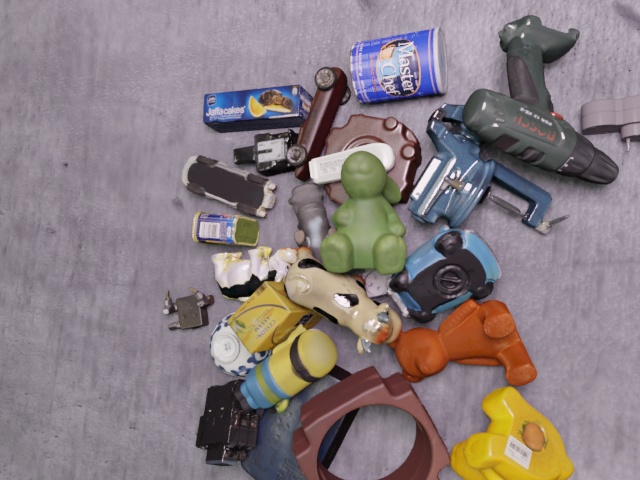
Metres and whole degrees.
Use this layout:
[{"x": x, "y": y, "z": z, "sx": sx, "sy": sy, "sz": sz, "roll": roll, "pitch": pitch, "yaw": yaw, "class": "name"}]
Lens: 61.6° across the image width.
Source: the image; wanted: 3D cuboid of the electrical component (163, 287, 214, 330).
[{"x": -0.251, "y": 0.131, "z": 1.021, "sx": 0.102, "sy": 0.045, "sz": 0.078, "roll": -7, "pitch": 81, "yaw": 21, "class": "electrical component"}]

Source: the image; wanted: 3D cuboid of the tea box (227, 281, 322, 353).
[{"x": -0.063, "y": 0.124, "z": 0.881, "sx": 0.098, "sy": 0.169, "sz": 0.068, "roll": -46, "pitch": 70, "yaw": 13, "class": "tea box"}]

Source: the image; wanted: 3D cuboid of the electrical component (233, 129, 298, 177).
[{"x": -0.095, "y": -0.155, "z": 0.985, "sx": 0.119, "sy": 0.047, "sz": 0.074, "roll": -10, "pitch": 81, "yaw": 21, "class": "electrical component"}]

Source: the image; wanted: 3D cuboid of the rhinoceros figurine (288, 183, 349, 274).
[{"x": -0.002, "y": -0.003, "z": 0.907, "sx": 0.073, "sy": 0.112, "sz": 0.190, "roll": -15, "pitch": 92, "yaw": 4, "class": "rhinoceros figurine"}]

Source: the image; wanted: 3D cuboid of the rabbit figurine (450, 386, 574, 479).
[{"x": 0.262, "y": 0.304, "z": 0.765, "sx": 0.162, "sy": 0.122, "sz": 0.173, "roll": 29, "pitch": 139, "yaw": -6, "class": "rabbit figurine"}]

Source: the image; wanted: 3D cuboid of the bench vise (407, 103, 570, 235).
[{"x": 0.254, "y": -0.097, "z": 0.811, "sx": 0.241, "sy": 0.129, "sz": 0.223, "roll": 31, "pitch": 87, "yaw": 1, "class": "bench vise"}]

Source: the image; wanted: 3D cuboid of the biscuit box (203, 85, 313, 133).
[{"x": -0.117, "y": -0.240, "z": 0.993, "sx": 0.203, "sy": 0.062, "sz": 0.059, "roll": 0, "pitch": 84, "yaw": 21, "class": "biscuit box"}]

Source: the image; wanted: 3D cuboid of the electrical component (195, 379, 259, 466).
[{"x": -0.157, "y": 0.313, "z": 0.917, "sx": 0.115, "sy": 0.058, "sz": 0.134, "roll": -30, "pitch": 47, "yaw": 45, "class": "electrical component"}]

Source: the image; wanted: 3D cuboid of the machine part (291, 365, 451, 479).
[{"x": 0.075, "y": 0.309, "z": 0.808, "sx": 0.201, "sy": 0.087, "sz": 0.201, "roll": -30, "pitch": 100, "yaw": -3, "class": "machine part"}]

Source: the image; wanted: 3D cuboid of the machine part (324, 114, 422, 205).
[{"x": 0.082, "y": -0.127, "z": 0.909, "sx": 0.180, "sy": 0.056, "sz": 0.179, "roll": -2, "pitch": 85, "yaw": 23, "class": "machine part"}]

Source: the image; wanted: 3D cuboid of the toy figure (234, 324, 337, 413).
[{"x": -0.051, "y": 0.209, "z": 0.836, "sx": 0.180, "sy": 0.089, "sz": 0.082, "roll": -35, "pitch": 109, "yaw": 9, "class": "toy figure"}]

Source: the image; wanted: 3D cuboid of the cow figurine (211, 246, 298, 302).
[{"x": -0.108, "y": 0.060, "z": 0.959, "sx": 0.167, "sy": 0.068, "sz": 0.098, "roll": -7, "pitch": 88, "yaw": 24, "class": "cow figurine"}]

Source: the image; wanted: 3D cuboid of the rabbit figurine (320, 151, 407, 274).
[{"x": 0.077, "y": -0.050, "z": 0.796, "sx": 0.121, "sy": 0.159, "sz": 0.170, "roll": 3, "pitch": 108, "yaw": 19, "class": "rabbit figurine"}]

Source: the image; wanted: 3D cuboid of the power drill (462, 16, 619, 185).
[{"x": 0.313, "y": -0.193, "z": 0.749, "sx": 0.232, "sy": 0.086, "sz": 0.207, "roll": 14, "pitch": 77, "yaw": -11, "class": "power drill"}]

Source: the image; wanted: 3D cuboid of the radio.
[{"x": -0.029, "y": 0.314, "z": 0.904, "sx": 0.131, "sy": 0.073, "sz": 0.229, "roll": 28, "pitch": 94, "yaw": 22, "class": "radio"}]

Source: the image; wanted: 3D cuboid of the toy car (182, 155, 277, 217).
[{"x": -0.171, "y": -0.102, "z": 1.006, "sx": 0.202, "sy": 0.056, "sz": 0.073, "roll": 21, "pitch": 94, "yaw": 19, "class": "toy car"}]

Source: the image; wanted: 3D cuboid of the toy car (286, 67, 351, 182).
[{"x": -0.006, "y": -0.201, "z": 0.932, "sx": 0.053, "sy": 0.089, "sz": 0.202, "roll": 23, "pitch": 95, "yaw": 19, "class": "toy car"}]

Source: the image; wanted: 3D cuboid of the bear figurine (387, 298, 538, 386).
[{"x": 0.198, "y": 0.162, "z": 0.800, "sx": 0.196, "sy": 0.132, "sz": 0.120, "roll": -21, "pitch": 102, "yaw": 12, "class": "bear figurine"}]

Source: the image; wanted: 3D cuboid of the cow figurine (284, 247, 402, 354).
[{"x": 0.036, "y": 0.093, "z": 0.805, "sx": 0.195, "sy": 0.127, "sz": 0.085, "roll": 29, "pitch": 104, "yaw": -4, "class": "cow figurine"}]

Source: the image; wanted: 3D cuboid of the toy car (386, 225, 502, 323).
[{"x": 0.180, "y": 0.046, "z": 0.805, "sx": 0.162, "sy": 0.103, "sz": 0.109, "roll": -35, "pitch": 102, "yaw": 17, "class": "toy car"}]
